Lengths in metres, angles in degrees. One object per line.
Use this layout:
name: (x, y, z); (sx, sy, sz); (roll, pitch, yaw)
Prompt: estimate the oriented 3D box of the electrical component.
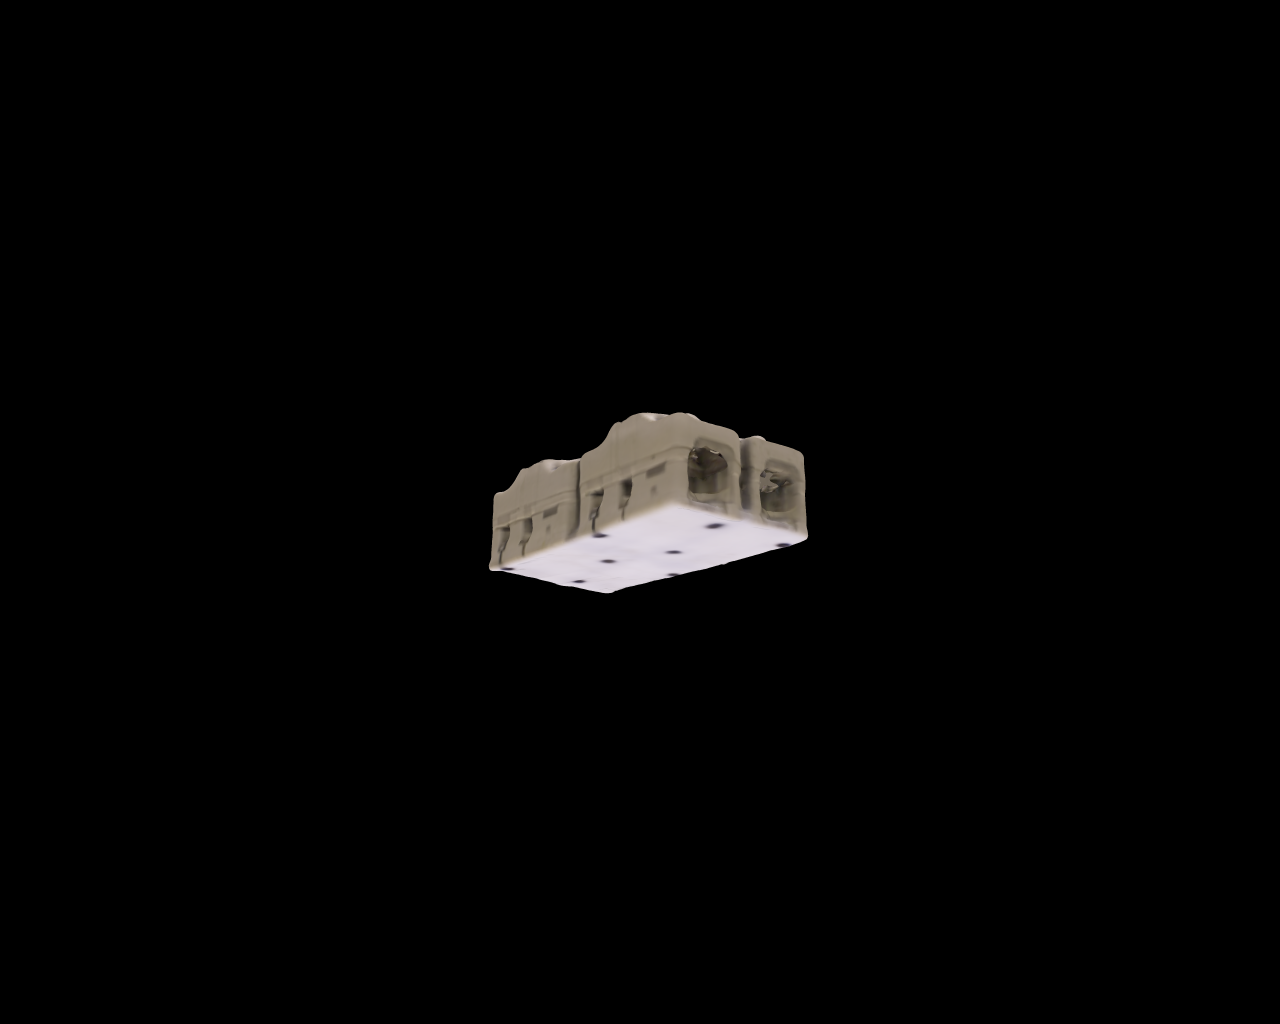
electrical component: (0.001, -0.003, 0.650); (0.105, 0.060, 0.186); (14, -22, -38)
